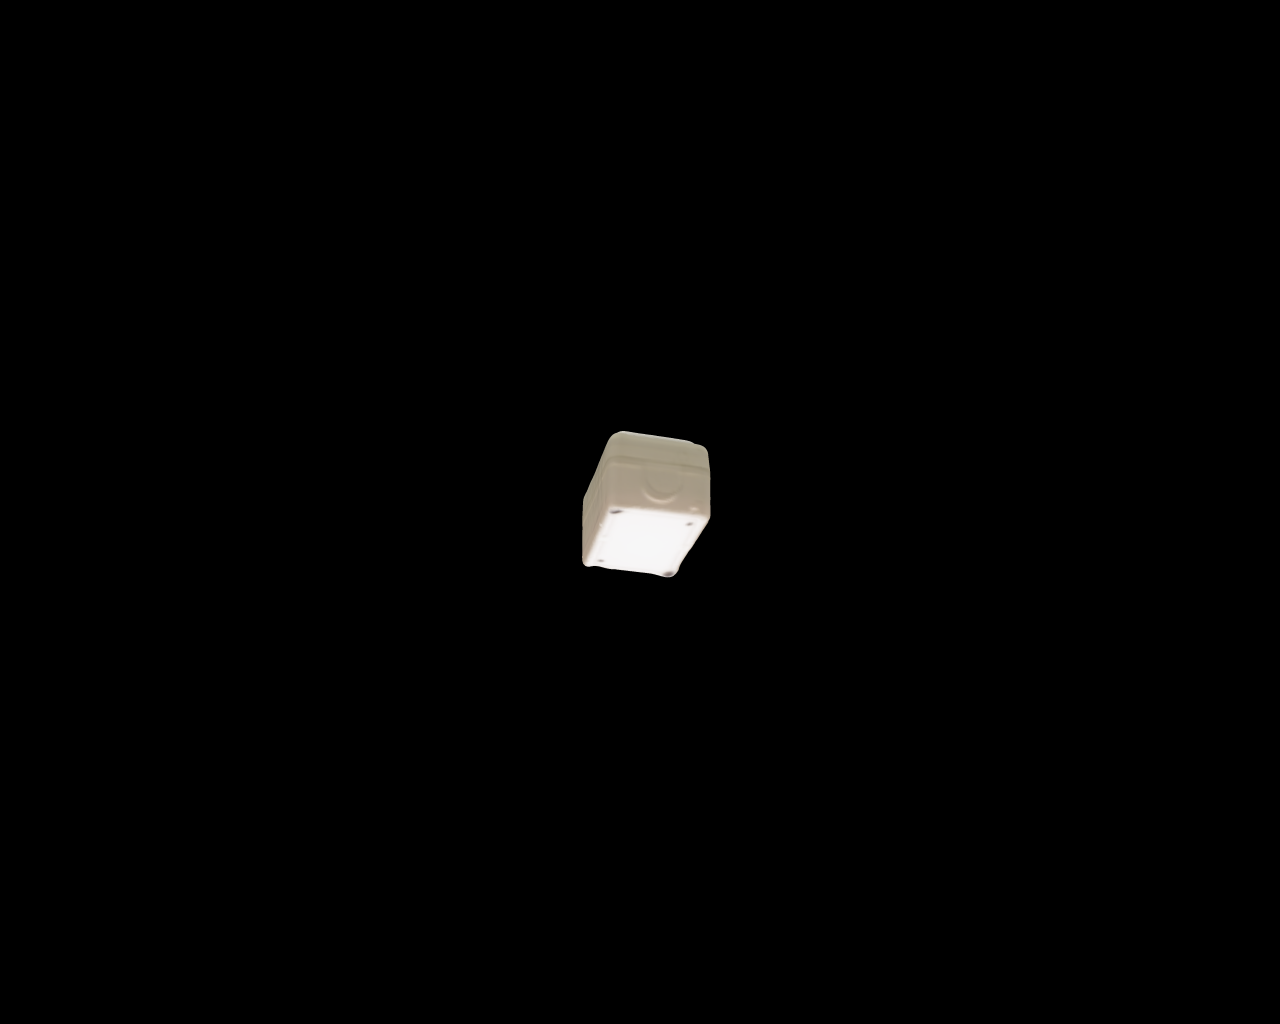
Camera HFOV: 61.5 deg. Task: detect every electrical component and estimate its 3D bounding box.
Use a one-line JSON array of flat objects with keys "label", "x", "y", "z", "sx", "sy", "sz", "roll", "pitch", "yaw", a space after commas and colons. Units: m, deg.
[{"label": "electrical component", "x": 0.001, "y": -0.003, "z": 0.650, "sx": 0.062, "sy": 0.061, "sz": 0.096, "roll": 8, "pitch": -31, "yaw": -13}]
